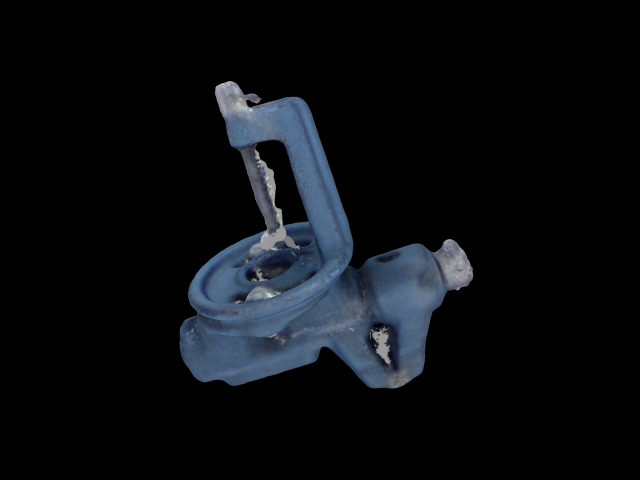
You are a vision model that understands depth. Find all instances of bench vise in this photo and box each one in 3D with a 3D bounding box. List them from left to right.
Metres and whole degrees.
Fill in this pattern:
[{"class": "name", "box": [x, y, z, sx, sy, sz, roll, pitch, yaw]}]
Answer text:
[{"class": "bench vise", "box": [-0.001, -0.003, 0.410, 0.208, 0.220, 0.121, -10, 25, -21]}]
